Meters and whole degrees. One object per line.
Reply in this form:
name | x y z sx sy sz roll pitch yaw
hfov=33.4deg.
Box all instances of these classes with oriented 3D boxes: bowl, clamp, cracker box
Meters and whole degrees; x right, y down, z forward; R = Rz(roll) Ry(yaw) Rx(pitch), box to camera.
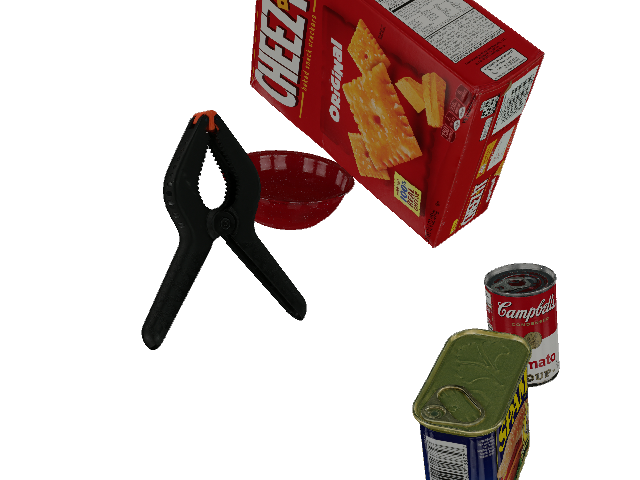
bowl | -0.042 -0.056 1.305 0.162 0.055 0.162 5 26 -3
clamp | -0.085 -0.011 0.964 0.164 0.210 0.036 -1 1 -34
cracker box | 0.042 -0.122 0.776 0.072 0.214 0.164 -35 -26 -29

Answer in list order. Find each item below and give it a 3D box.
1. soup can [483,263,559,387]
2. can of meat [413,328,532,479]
soup can | 0.195 0.082 1.033 0.068 0.102 0.068 -7 22 3
can of meat | 0.101 0.121 0.690 0.058 0.084 0.102 7 33 24
